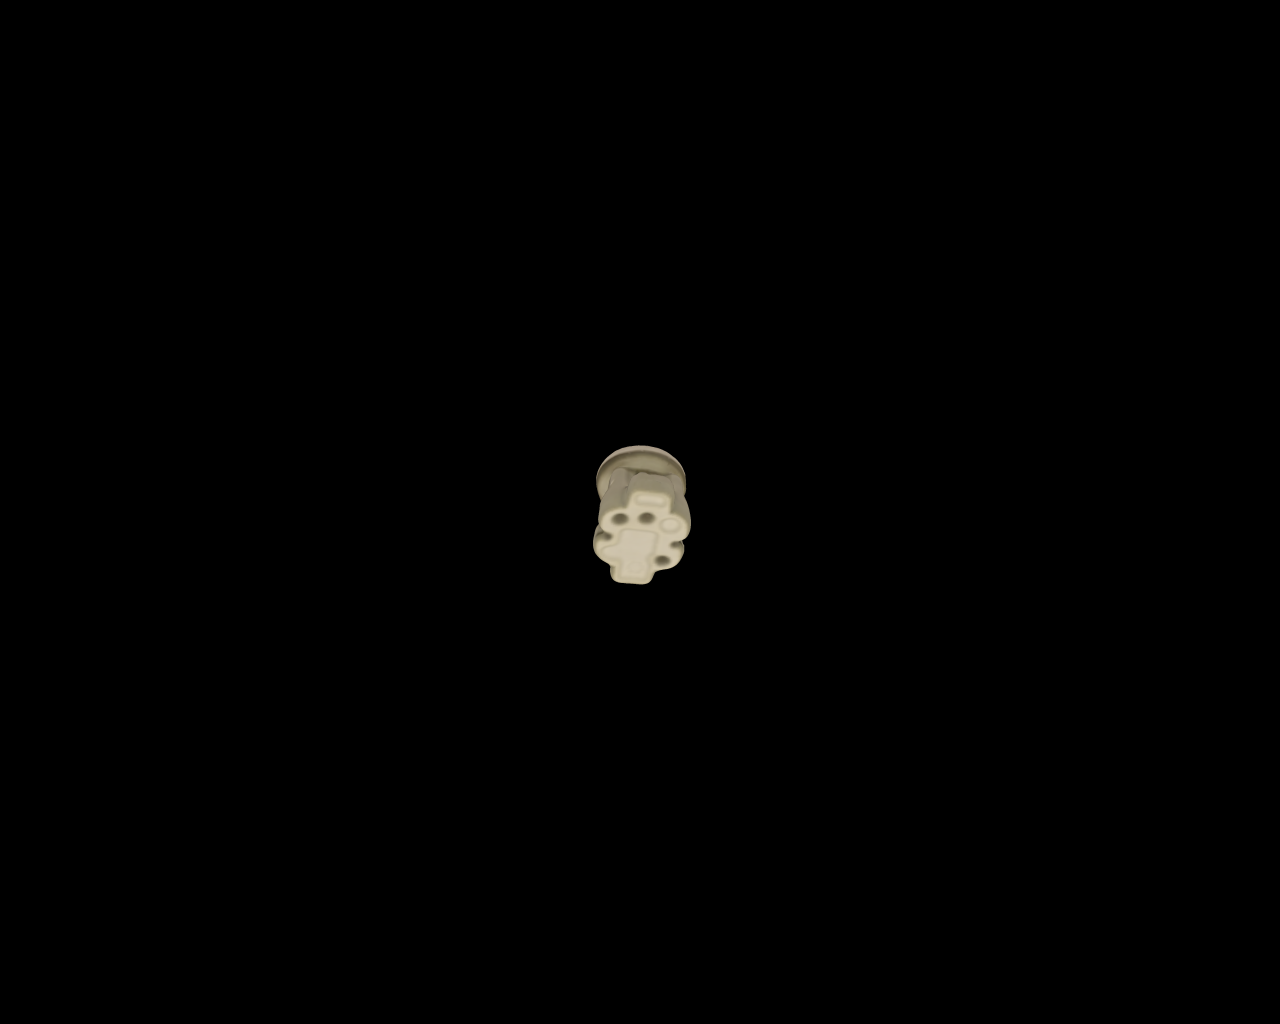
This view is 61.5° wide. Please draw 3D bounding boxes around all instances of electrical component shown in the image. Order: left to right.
[{"bbox_3d":[0.001,-0.003,0.650,0.058,0.078,0.057,7,43,-7],"label":"electrical component"}]
